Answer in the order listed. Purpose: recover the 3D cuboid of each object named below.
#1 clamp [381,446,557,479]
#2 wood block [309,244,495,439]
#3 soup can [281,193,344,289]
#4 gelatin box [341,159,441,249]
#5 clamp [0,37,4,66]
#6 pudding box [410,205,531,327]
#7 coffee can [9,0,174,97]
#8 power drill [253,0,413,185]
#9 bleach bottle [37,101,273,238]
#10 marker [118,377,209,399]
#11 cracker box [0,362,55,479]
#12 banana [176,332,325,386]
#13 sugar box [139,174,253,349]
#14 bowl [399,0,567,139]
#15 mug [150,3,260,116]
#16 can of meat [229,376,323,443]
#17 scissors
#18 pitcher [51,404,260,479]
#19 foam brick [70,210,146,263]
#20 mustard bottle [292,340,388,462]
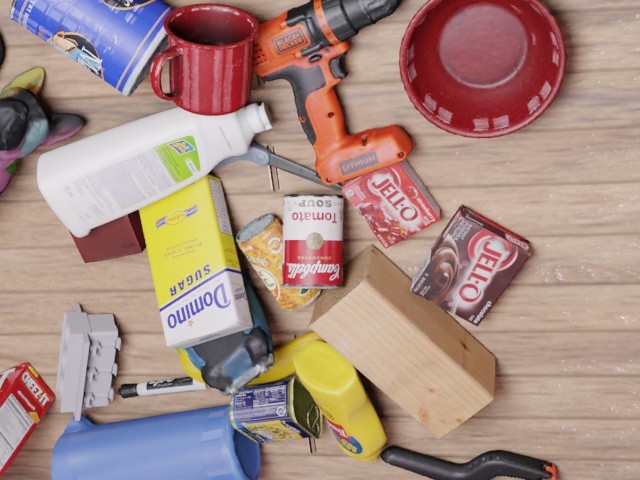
[{"bbox_3d":[0.194,0.319,1.340,0.210,0.036,0.164,-8,117,15],"label":"clamp"},{"bbox_3d":[0.097,0.116,1.216,0.206,0.090,0.090,42,117,-13],"label":"wood block"},{"bbox_3d":[-0.008,0.001,1.163,0.068,0.068,0.102,1,89,10],"label":"soup can"},{"bbox_3d":[0.078,-0.044,1.166,0.073,0.030,0.089,-29,110,23],"label":"gelatin box"},{"bbox_3d":[-0.376,-0.235,1.141,0.120,0.039,0.171,-6,121,20],"label":"clamp"},{"bbox_3d":[0.166,0.029,1.184,0.090,0.039,0.114,28,120,-6],"label":"pudding box"},{"bbox_3d":[-0.225,-0.226,1.080,0.140,0.102,0.103,34,119,-9],"label":"coffee can"},{"bbox_3d":[0.026,-0.161,1.097,0.185,0.057,0.187,-18,111,23],"label":"power drill"},{"bbox_3d":[-0.169,-0.087,1.142,0.251,0.068,0.102,-19,138,9],"label":"bleach bottle"},{"bbox_3d":[-0.199,0.186,1.350,0.121,0.020,0.020,-8,117,15],"label":"marker"},{"bbox_3d":[-0.448,0.256,1.323,0.164,0.213,0.072,-23,110,21],"label":"cracker box"},{"bbox_3d":[-0.088,0.148,1.298,0.198,0.037,0.069,-3,119,12],"label":"banana"},{"bbox_3d":[-0.140,0.024,1.180,0.093,0.048,0.176,-19,73,19],"label":"sugar box"},{"bbox_3d":[0.161,-0.185,1.059,0.162,0.055,0.162,4,119,8],"label":"bowl"},{"bbox_3d":[-0.115,-0.171,1.041,0.093,0.117,0.081,34,136,31],"label":"mug"},{"bbox_3d":[-0.053,0.210,1.297,0.084,0.057,0.102,-10,151,18],"label":"can of meat"},{"bbox_3d":[-0.081,-0.084,1.182,0.201,0.016,0.096,35,120,-9],"label":"scissors"},{"bbox_3d":[-0.201,0.292,1.345,0.243,0.145,0.149,-14,129,14],"label":"pitcher"},{"bbox_3d":[-0.239,-0.012,1.230,0.078,0.051,0.053,-10,117,15],"label":"foam brick"},{"bbox_3d":[0.034,0.206,1.273,0.058,0.096,0.191,-41,133,-16],"label":"mustard bottle"}]
